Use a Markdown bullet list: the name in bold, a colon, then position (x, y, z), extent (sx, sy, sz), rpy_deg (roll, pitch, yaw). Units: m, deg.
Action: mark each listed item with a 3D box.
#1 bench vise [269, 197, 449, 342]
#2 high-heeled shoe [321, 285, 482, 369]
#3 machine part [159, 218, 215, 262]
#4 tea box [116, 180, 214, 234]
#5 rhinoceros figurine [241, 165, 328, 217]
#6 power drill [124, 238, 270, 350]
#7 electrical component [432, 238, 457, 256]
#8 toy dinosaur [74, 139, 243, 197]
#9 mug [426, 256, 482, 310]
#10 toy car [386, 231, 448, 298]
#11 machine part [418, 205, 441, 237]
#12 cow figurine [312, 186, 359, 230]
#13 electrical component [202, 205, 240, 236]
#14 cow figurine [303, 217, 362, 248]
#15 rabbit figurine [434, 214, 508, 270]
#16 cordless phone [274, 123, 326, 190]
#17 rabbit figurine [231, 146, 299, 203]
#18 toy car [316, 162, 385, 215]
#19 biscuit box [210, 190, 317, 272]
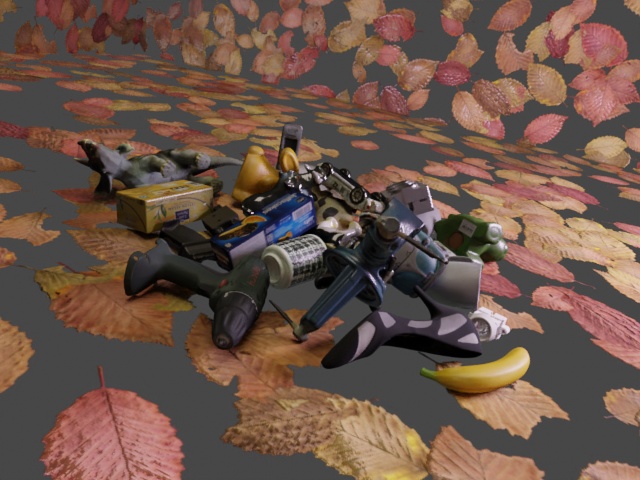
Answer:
- **bench vise**: position (0.051, 0.054, 0.795), extent (0.129, 0.240, 0.223), rpy_deg (46, -18, -2)
- **high-heeled shoe**: position (0.125, 0.161, 0.775), extent (0.249, 0.086, 0.145), rpy_deg (-30, 74, -32)
- **machine part**: position (-0.243, 0.003, 0.984), extent (0.084, 0.039, 0.139), rpy_deg (-19, 38, -41)
- **tea box**: position (-0.307, -0.070, 1.074), extent (0.098, 0.068, 0.169), rpy_deg (16, 23, 35)
- **rhinoceros figurine**: position (-0.072, -0.091, 1.125), extent (0.190, 0.112, 0.073), rpy_deg (-26, 28, -4)
- **power drill**: position (-0.182, 0.070, 0.803), extent (0.207, 0.085, 0.232), rpy_deg (11, 21, 10)
- **electrical component**: position (0.196, 0.040, 1.061), extent (0.134, 0.058, 0.115), rpy_deg (1, 23, -21)
- **toy dinosaur**: position (-0.358, -0.161, 1.228), extent (0.192, 0.131, 0.405), rpy_deg (24, 21, 28)
- **mug**: position (0.234, 0.068, 0.967), extent (0.107, 0.080, 0.109), rpy_deg (5, 51, 15)
- **toy car**: position (0.141, 0.016, 0.947), extent (0.102, 0.109, 0.162), rpy_deg (35, 14, -37)
- **machine part**: position (0.214, -0.030, 1.203), extent (0.079, 0.079, 0.243), rpy_deg (20, 26, 22)
- **cow figurine**: position (0.018, -0.061, 1.193), extent (0.127, 0.085, 0.195), rpy_deg (15, 23, -6)
- **electrical component**: position (-0.190, -0.033, 1.086), extent (0.078, 0.045, 0.102), rpy_deg (-39, 44, -25)
- **cow figurine**: position (-0.003, -0.002, 1.046), extent (0.098, 0.068, 0.168), rpy_deg (-22, 24, -40)
- **rabbit figurine**: position (0.326, 0.012, 1.155), extent (0.170, 0.121, 0.159), rpy_deg (14, 8, -43)
- **cordless phone**: position (-0.041, -0.190, 1.329), extent (0.147, 0.184, 0.089), rpy_deg (12, 19, 5)
- **rabbit figurine**: position (-0.105, -0.141, 1.268), extent (0.173, 0.162, 0.122), rpy_deg (26, 9, -9)
- **toy car**: position (0.063, -0.111, 1.169), extent (0.073, 0.056, 0.202), rpy_deg (11, 24, -47)
- **biscuit box**: position (-0.098, -0.017, 0.975), extent (0.203, 0.059, 0.063), rpy_deg (-34, 41, -31)
